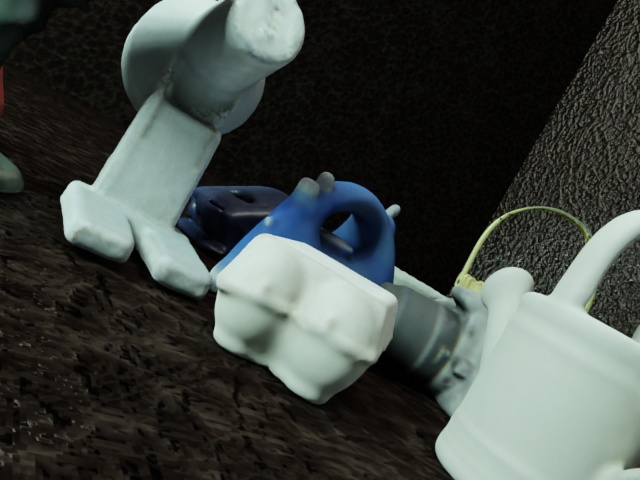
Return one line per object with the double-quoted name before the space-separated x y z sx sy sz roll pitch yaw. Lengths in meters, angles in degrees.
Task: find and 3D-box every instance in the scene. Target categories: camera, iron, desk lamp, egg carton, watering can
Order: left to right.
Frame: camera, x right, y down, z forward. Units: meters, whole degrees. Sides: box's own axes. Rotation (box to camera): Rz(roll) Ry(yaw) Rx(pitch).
"desk lamp" -0.099 -0.093 0.441 0.118 0.213 0.202 28 3 -30
"egg carton" -0.005 0.047 0.375 0.107 0.069 0.150 30 3 11
"iron" 0.005 0.002 0.541 0.118 0.141 0.259 31 3 27
"camera" 0.105 0.084 0.514 0.137 0.101 0.143 29 3 -5
"watering can" 0.155 0.068 0.346 0.101 0.194 0.172 26 4 -46

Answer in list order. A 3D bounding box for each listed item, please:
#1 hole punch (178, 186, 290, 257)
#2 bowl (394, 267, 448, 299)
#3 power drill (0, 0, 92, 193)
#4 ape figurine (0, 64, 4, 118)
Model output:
"hole punch" -0.087 -0.026 0.623 0.101 0.091 0.108 27 4 -40
"bowl" 0.100 0.078 0.823 0.167 0.075 0.167 29 3 -1
"power drill" -0.200 -0.143 0.375 0.229 0.208 0.076 30 3 8
"ape figurine" -0.310 -0.146 0.504 0.076 0.092 0.078 29 3 -8
